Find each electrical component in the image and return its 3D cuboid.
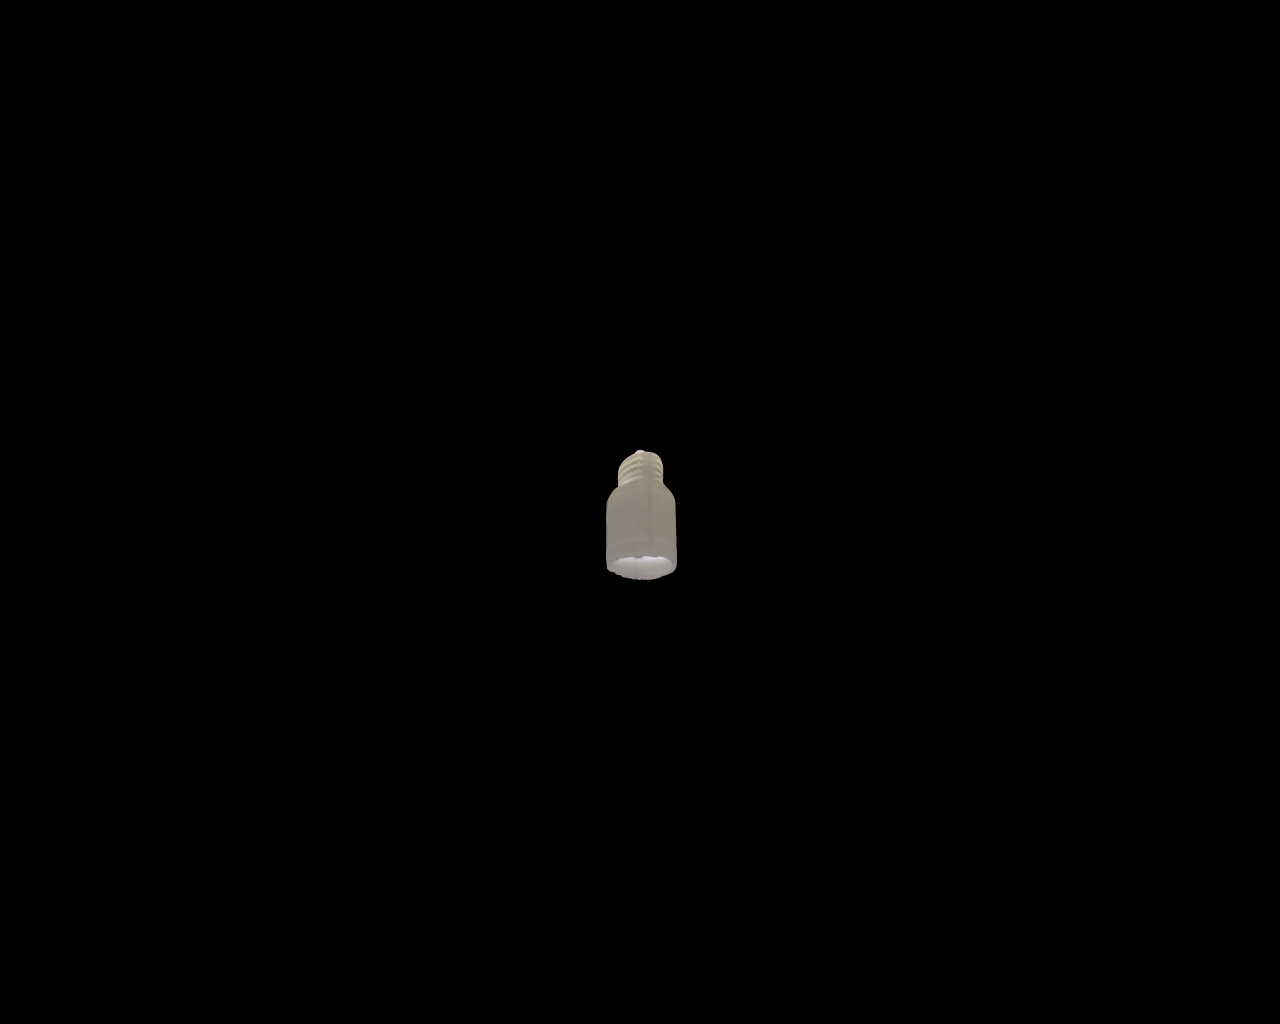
[{"bbox_3d":[0.001,-0.003,0.650,0.043,0.081,0.043,0,-23,0],"label":"electrical component"}]
